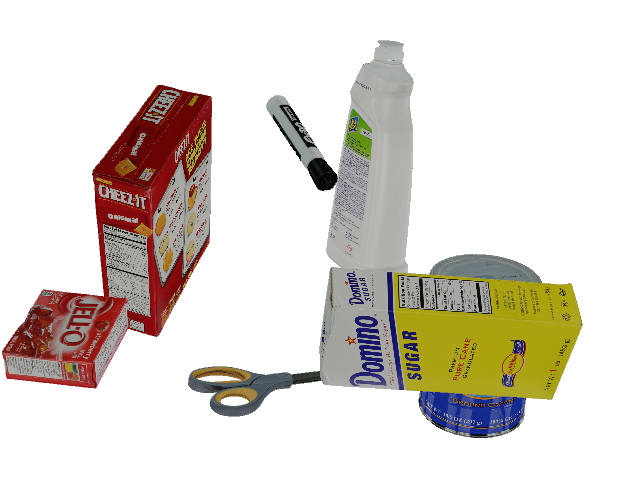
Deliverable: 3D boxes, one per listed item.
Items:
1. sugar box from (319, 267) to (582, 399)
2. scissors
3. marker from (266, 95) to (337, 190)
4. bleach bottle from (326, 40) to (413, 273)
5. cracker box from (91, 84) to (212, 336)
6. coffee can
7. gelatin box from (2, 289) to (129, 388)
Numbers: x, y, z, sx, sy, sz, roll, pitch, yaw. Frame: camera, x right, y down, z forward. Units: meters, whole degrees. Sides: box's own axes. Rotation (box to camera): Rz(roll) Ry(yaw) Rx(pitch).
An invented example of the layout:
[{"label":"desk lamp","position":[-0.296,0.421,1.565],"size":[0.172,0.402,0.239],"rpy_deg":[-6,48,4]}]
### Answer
[{"label":"sugar box","position":[0.090,0.069,0.772],"size":[0.176,0.048,0.093],"rpy_deg":[2,-44,-4]},{"label":"scissors","position":[-0.046,0.166,1.189],"size":[0.201,0.016,0.096],"rpy_deg":[3,24,-13]},{"label":"marker","position":[-0.016,-0.080,0.876],"size":[0.020,0.020,0.121],"rpy_deg":[0,38,-28]},{"label":"bleach bottle","position":[0.063,-0.088,1.157],"size":[0.067,0.251,0.103],"rpy_deg":[-6,24,-32]},{"label":"cracker box","position":[-0.175,-0.031,1.136],"size":[0.072,0.214,0.164],"rpy_deg":[14,44,9]},{"label":"coffee can","position":[0.148,0.097,0.998],"size":[0.103,0.140,0.103],"rpy_deg":[2,26,-1]},{"label":"gelatin box","position":[-0.199,0.076,0.843],"size":[0.073,0.030,0.089],"rpy_deg":[6,32,7]}]
